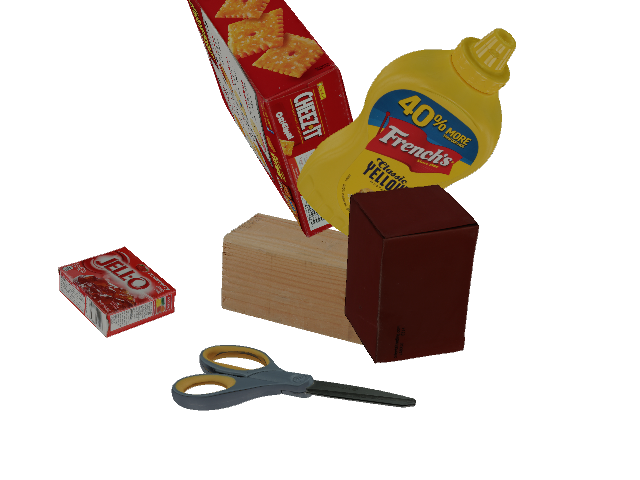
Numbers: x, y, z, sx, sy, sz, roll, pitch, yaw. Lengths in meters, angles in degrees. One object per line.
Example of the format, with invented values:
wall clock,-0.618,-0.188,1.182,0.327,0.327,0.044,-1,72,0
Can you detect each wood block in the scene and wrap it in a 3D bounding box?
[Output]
wood block,0.002,0.044,1.174,0.206,0.091,0.090,13,25,21

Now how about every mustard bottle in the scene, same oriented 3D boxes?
mustard bottle,0.070,-0.077,0.751,0.096,0.192,0.058,36,39,-8

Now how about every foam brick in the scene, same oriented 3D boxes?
foam brick,0.046,0.017,0.559,0.053,0.078,0.051,-6,31,-16

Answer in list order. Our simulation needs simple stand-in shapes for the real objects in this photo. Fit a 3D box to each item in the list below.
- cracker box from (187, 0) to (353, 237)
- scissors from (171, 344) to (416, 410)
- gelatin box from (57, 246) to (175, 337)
cracker box,-0.040,-0.133,0.924,0.072,0.164,0.214,-25,48,-7
scissors,-0.034,0.117,0.815,0.202,0.016,0.096,13,30,44
gelatin box,-0.187,0.045,0.980,0.073,0.030,0.089,-19,40,-36
